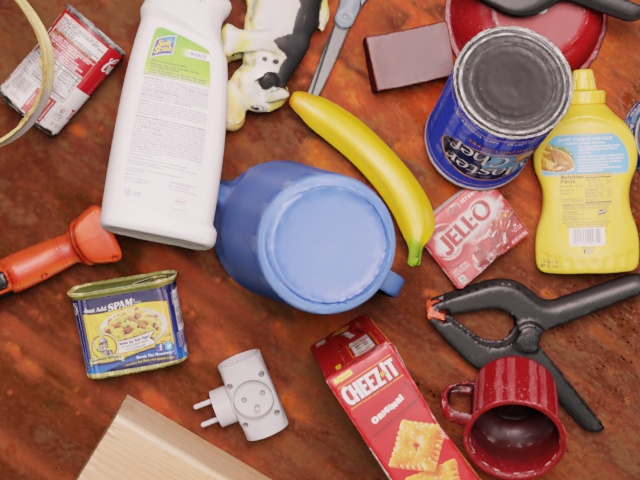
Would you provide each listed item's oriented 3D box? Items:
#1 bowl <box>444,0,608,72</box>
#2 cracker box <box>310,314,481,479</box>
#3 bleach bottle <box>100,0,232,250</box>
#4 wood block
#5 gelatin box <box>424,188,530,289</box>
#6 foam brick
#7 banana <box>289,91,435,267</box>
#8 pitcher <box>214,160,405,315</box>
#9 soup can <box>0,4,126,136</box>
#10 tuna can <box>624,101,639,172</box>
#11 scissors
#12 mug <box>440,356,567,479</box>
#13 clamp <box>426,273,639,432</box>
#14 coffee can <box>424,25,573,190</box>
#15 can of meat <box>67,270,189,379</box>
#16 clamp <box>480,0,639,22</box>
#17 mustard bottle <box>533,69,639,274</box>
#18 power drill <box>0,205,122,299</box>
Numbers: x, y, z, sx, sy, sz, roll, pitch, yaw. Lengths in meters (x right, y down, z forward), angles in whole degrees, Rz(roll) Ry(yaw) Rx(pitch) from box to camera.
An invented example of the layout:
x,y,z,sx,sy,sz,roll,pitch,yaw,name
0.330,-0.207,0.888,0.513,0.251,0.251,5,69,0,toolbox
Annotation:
x,y,z,sx,sy,sz,roll,pitch,yaw,name
0.200,-0.216,1.001,0.162,0.055,0.162,0,95,-3,bowl
0.081,0.181,0.975,0.072,0.164,0.213,-33,97,-3,cracker box
-0.118,-0.124,0.918,0.102,0.068,0.251,12,82,-12,bleach bottle
-0.121,0.244,1.006,0.206,0.090,0.091,32,91,-6,wood block
0.144,-0.008,1.028,0.089,0.030,0.073,-38,95,0,gelatin box
0.082,-0.171,1.000,0.078,0.051,0.053,-11,97,-2,foam brick
0.050,-0.067,1.001,0.037,0.069,0.198,-42,82,29,banana
-0.006,0.001,0.914,0.149,0.243,0.145,-16,97,-9,pitcher
-0.235,-0.154,0.973,0.068,0.068,0.102,40,92,-6,soup can
0.339,-0.101,1.030,0.086,0.034,0.086,0,95,-4,tuna can
0.012,-0.228,1.008,0.096,0.016,0.202,38,92,-5,scissors
0.170,0.161,1.001,0.117,0.081,0.093,10,120,5,mug
0.209,0.082,1.034,0.210,0.036,0.165,20,103,-3,clamp
0.155,-0.114,0.951,0.102,0.140,0.103,1,75,-4,coffee can
-0.178,0.079,1.004,0.102,0.057,0.084,-9,98,-2,can of meat
0.207,-0.254,0.949,0.171,0.039,0.120,-2,94,-3,clamp
0.252,-0.065,1.015,0.096,0.058,0.191,-1,95,13,mustard bottle
-0.271,0.029,0.940,0.187,0.184,0.057,-23,97,-11,power drill
